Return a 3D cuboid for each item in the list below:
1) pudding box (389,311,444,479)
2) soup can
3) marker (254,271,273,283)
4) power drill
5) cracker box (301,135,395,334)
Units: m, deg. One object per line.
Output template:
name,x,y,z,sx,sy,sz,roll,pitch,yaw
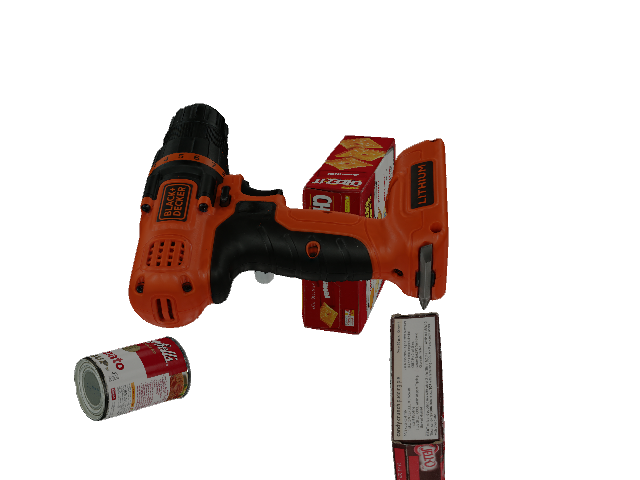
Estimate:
pudding box,0.069,0.121,0.759,0.039,0.113,0.090,-3,-44,4
soup can,-0.196,0.144,1.111,0.102,0.068,0.069,-11,7,-39
marker,-0.060,-0.003,1.018,0.020,0.020,0.121,0,-41,6
power drill,-0.017,-0.023,0.655,0.187,0.057,0.184,-2,45,5
cracker box,0.034,-0.014,1.205,0.072,0.164,0.213,5,21,13
